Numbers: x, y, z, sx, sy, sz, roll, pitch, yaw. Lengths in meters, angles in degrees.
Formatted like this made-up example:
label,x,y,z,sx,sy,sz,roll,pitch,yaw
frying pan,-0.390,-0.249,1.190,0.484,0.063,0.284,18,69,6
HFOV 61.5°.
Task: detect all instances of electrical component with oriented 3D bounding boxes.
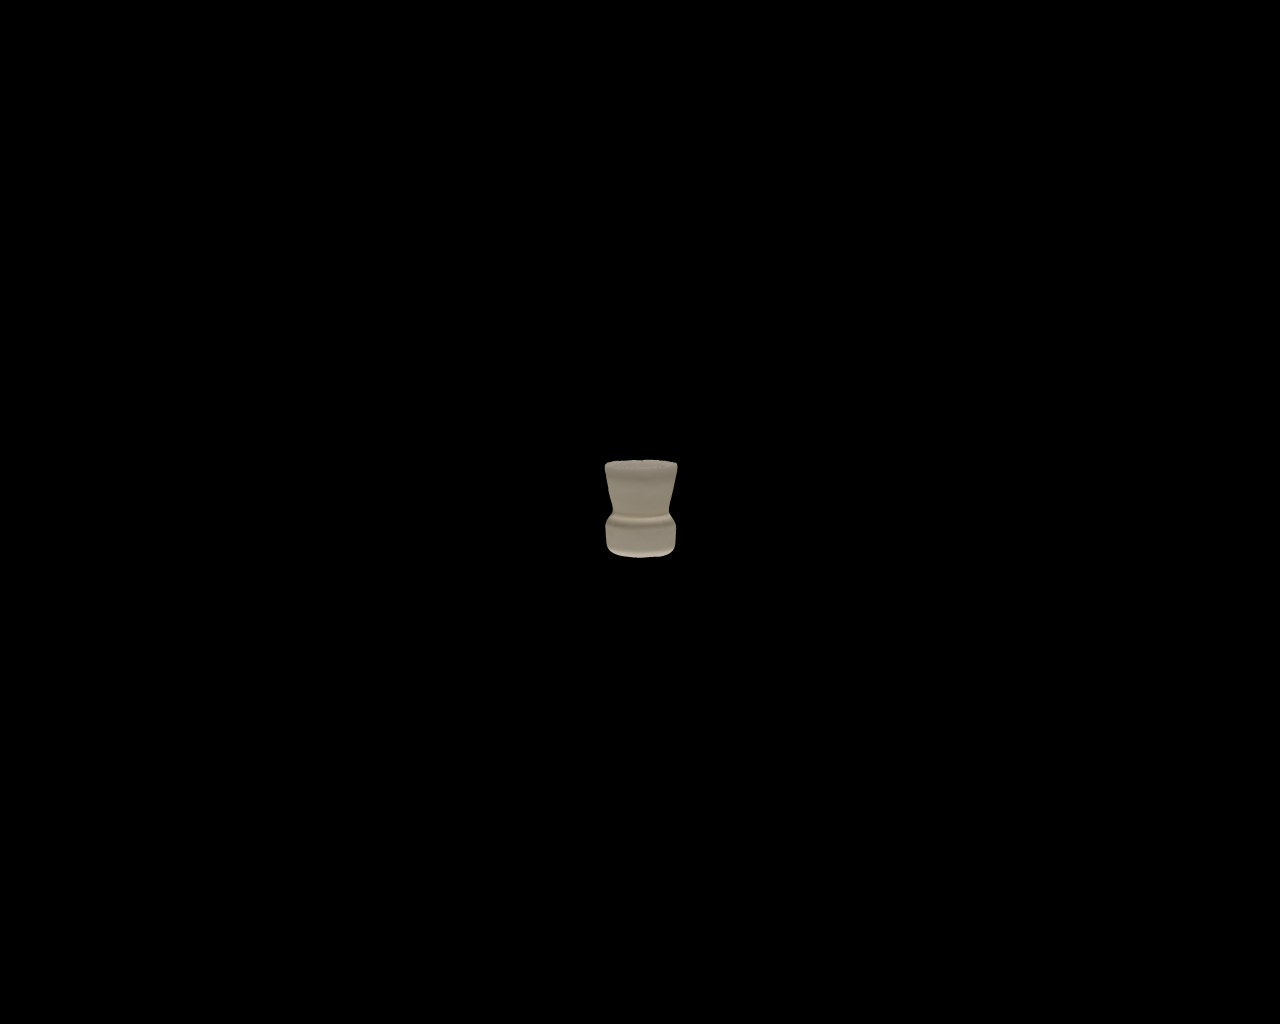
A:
label,x,y,z,sx,sy,sz,roll,pitch,yaw
electrical component,0.001,-0.003,0.650,0.045,0.055,0.045,0,9,0
